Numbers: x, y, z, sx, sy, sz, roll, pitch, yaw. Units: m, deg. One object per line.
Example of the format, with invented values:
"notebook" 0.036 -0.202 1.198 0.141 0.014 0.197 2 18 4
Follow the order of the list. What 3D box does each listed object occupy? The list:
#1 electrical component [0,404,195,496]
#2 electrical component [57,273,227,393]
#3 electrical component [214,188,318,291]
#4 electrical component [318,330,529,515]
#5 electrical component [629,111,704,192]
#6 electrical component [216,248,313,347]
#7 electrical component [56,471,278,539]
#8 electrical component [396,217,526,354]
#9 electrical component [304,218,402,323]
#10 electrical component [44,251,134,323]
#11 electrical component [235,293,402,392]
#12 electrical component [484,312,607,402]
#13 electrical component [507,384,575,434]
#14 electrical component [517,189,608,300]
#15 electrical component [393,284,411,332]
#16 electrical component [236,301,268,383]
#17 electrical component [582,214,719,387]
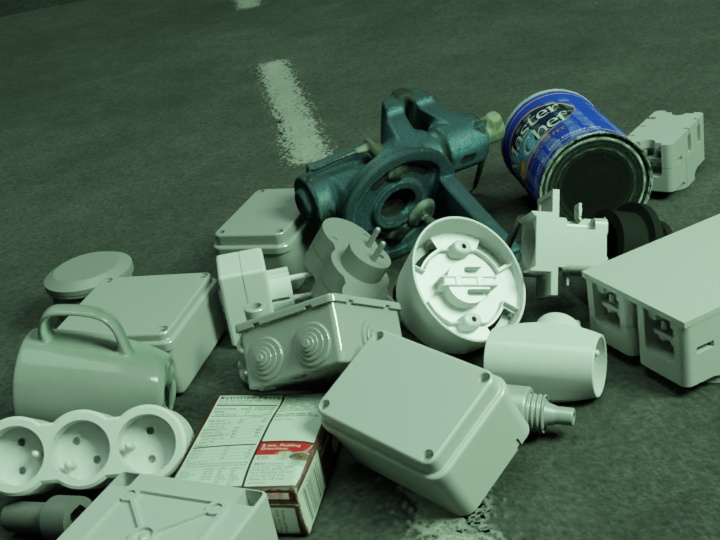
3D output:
"electrical component" -0.182 0.124 0.739 0.138 0.052 0.073 -5 -11 0
"electrical component" -0.179 0.052 0.881 0.109 0.056 0.108 -3 26 16
"electrical component" -0.080 -0.030 1.013 0.078 0.057 0.113 0 27 21
"electrical component" 0.038 0.093 0.680 0.113 0.057 0.078 19 62 46
"electrical component" 0.294 -0.111 1.036 0.050 0.055 0.089 9 31 35
"electrical component" -0.076 0.019 0.899 0.077 0.065 0.047 -11 26 -5
"electrical component" -0.116 0.171 0.609 0.109 0.056 0.108 2 28 26
"electrical component" 0.076 0.013 0.810 0.099 0.099 0.064 -23 -13 -24
"electrical component" 0.000 0.000 0.858 0.052 0.073 0.138 16 32 -25
"electrical component" -0.243 0.019 0.981 0.080 0.051 0.080 -9 25 4
"electrical component" -0.025 0.054 0.761 0.100 0.048 0.100 -19 -17 31
"electrical component" 0.137 0.056 0.765 0.077 0.043 0.079 2 28 25
"electrical component" 0.110 0.093 0.708 0.061 0.035 0.035 4 29 21
"electrical component" 0.157 -0.018 0.829 0.064 0.081 0.042 3 -7 -6
"electrical component" 0.061 0.022 0.864 0.055 0.045 0.045 -22 28 -23
"electrical component" -0.075 0.055 0.828 0.048 0.062 0.048 -9 25 4
"electrical component" 0.271 0.013 0.782 0.186 0.060 0.105 -21 27 -21
